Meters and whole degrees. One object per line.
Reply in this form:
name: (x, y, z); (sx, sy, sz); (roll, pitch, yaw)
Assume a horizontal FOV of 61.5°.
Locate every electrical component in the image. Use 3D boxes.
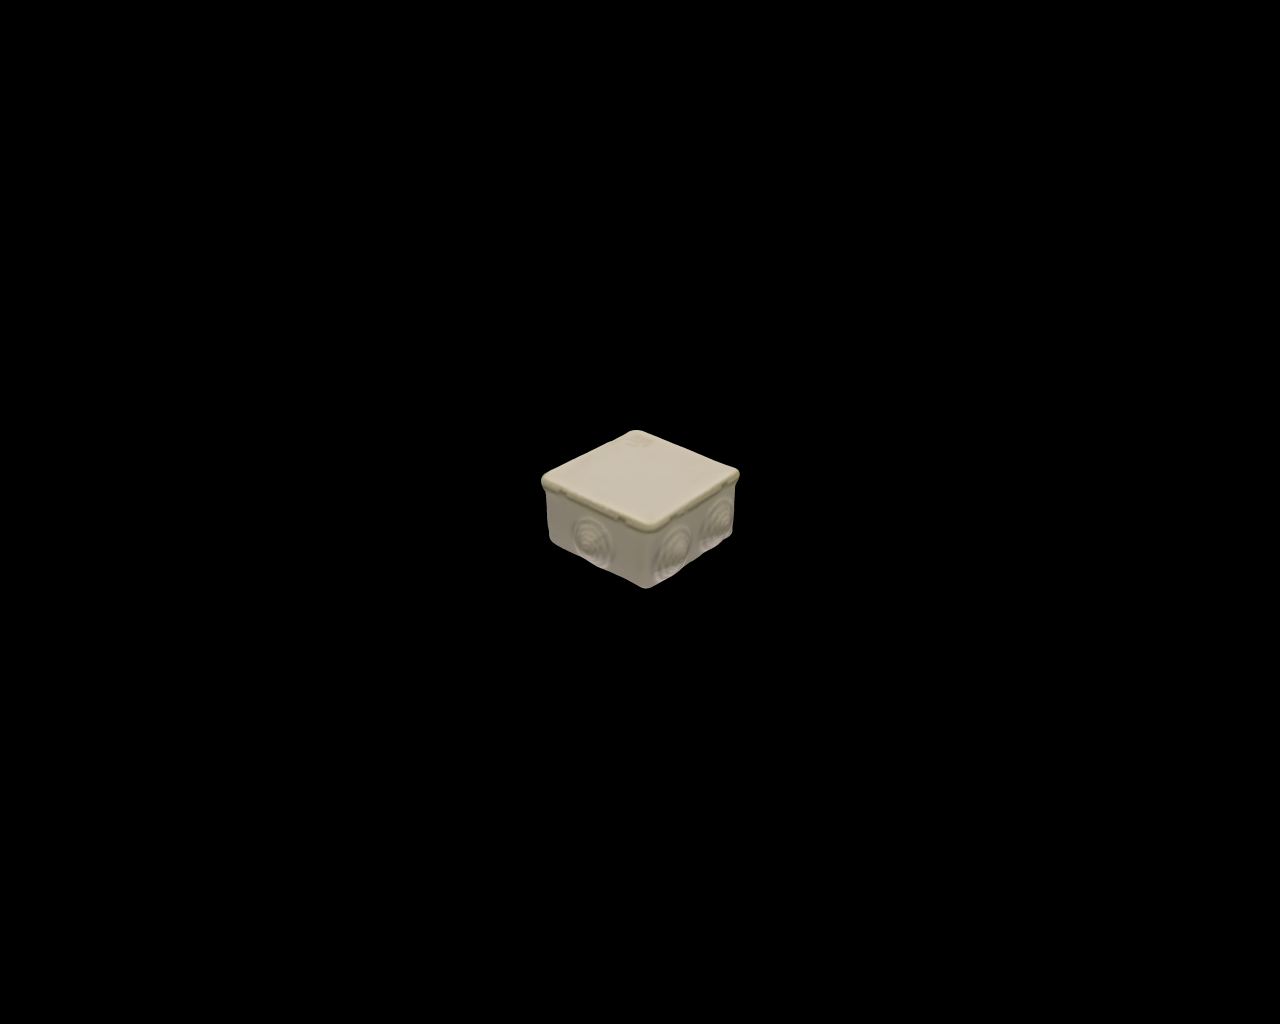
electrical component: (0.001, -0.003, 0.650); (0.100, 0.048, 0.100); (24, 39, 34)
